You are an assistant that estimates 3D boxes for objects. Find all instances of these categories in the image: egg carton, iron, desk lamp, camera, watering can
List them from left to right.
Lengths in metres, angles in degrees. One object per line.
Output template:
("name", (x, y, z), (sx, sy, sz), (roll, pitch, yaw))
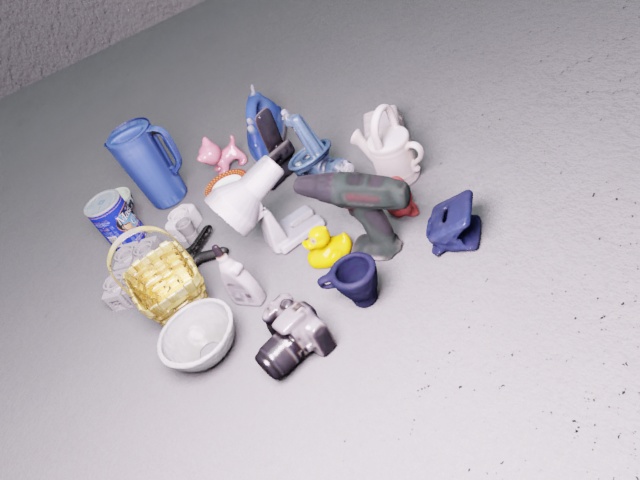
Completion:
("iron", (-0.175, -0.329, 1.631), (0.118, 0.142, 0.258), (-15, 41, 13))
("desk lamp", (-0.125, -0.071, 1.273), (0.203, 0.214, 0.117), (-36, 41, -11))
("camera", (-0.067, 0.179, 1.064), (0.137, 0.101, 0.142), (-43, 43, -19))
("egg carton", (0.163, -0.281, 1.457), (0.107, 0.070, 0.150), (-15, 41, 13))
("watering can", (0.149, -0.216, 1.298), (0.172, 0.195, 0.101), (-6, 44, 22))

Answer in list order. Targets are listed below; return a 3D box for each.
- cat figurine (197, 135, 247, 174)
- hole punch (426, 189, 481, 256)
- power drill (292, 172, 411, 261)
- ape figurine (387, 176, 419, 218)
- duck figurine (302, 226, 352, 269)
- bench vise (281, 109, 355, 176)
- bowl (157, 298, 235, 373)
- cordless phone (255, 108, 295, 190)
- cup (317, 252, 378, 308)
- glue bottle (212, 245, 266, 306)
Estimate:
("cat figurine", (-0.286, -0.247, 1.621), (0.128, 0.118, 0.067), (-34, 41, -9))
("hole punch", (0.259, -0.035, 1.127), (0.100, 0.091, 0.109), (-5, 45, 24))
("power drill", (0.078, -0.052, 1.150), (0.229, 0.209, 0.075), (-3, 45, 25))
("ape figurine", (0.172, -0.098, 1.240), (0.076, 0.092, 0.078), (3, 48, 31))
("duck figurine", (0.011, 0.004, 1.220), (0.104, 0.086, 0.077), (-24, 40, 3))
("bench vise", (-0.001, -0.216, 1.357), (0.206, 0.220, 0.122), (6, 50, 33))
("bowl", (-0.236, 0.203, 1.149), (0.167, 0.075, 0.167), (-15, 41, 14))
("cordless phone", (-0.146, -0.237, 1.484), (0.093, 0.185, 0.148), (20, 58, 41))
("cup", (0.062, 0.089, 1.097), (0.117, 0.095, 0.091), (-18, 41, 10))
("glue bottle", (-0.177, 0.071, 1.181), (0.077, 0.174, 0.037), (2, 48, 30))
